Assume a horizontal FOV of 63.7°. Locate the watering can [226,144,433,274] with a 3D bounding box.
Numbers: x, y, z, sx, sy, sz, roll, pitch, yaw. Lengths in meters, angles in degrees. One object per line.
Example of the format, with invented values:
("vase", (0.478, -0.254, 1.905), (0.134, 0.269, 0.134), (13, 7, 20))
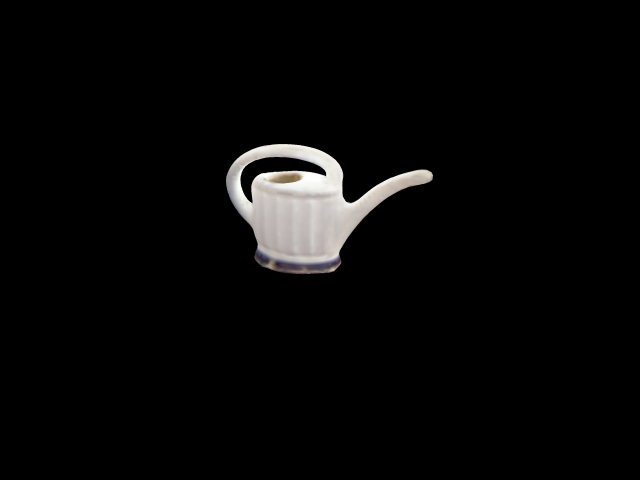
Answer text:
("watering can", (0.003, -0.043, 0.850), (0.348, 0.220, 0.106), (9, 27, 18))
